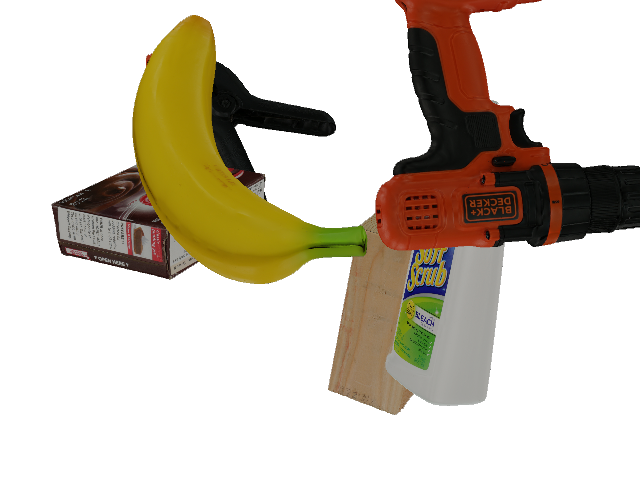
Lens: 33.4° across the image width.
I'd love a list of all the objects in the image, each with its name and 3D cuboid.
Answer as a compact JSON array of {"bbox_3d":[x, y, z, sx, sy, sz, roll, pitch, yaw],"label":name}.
[{"bbox_3d":[0.080,0.079,1.213,0.090,0.206,0.090,18,24,19],"label":"wood block"},{"bbox_3d":[-0.073,-0.111,0.921,0.120,0.171,0.039,-39,-12,-35],"label":"clamp"},{"bbox_3d":[-0.101,-0.018,0.687,0.090,0.039,0.113,10,27,27],"label":"pudding box"},{"bbox_3d":[0.113,0.006,0.899,0.068,0.251,0.103,1,14,-23],"label":"bleach bottle"},{"bbox_3d":[0.121,-0.089,0.670,0.184,0.187,0.057,-5,-2,-7],"label":"power drill"},{"bbox_3d":[-0.050,-0.039,0.486,0.069,0.037,0.198,-19,46,-16],"label":"banana"}]
